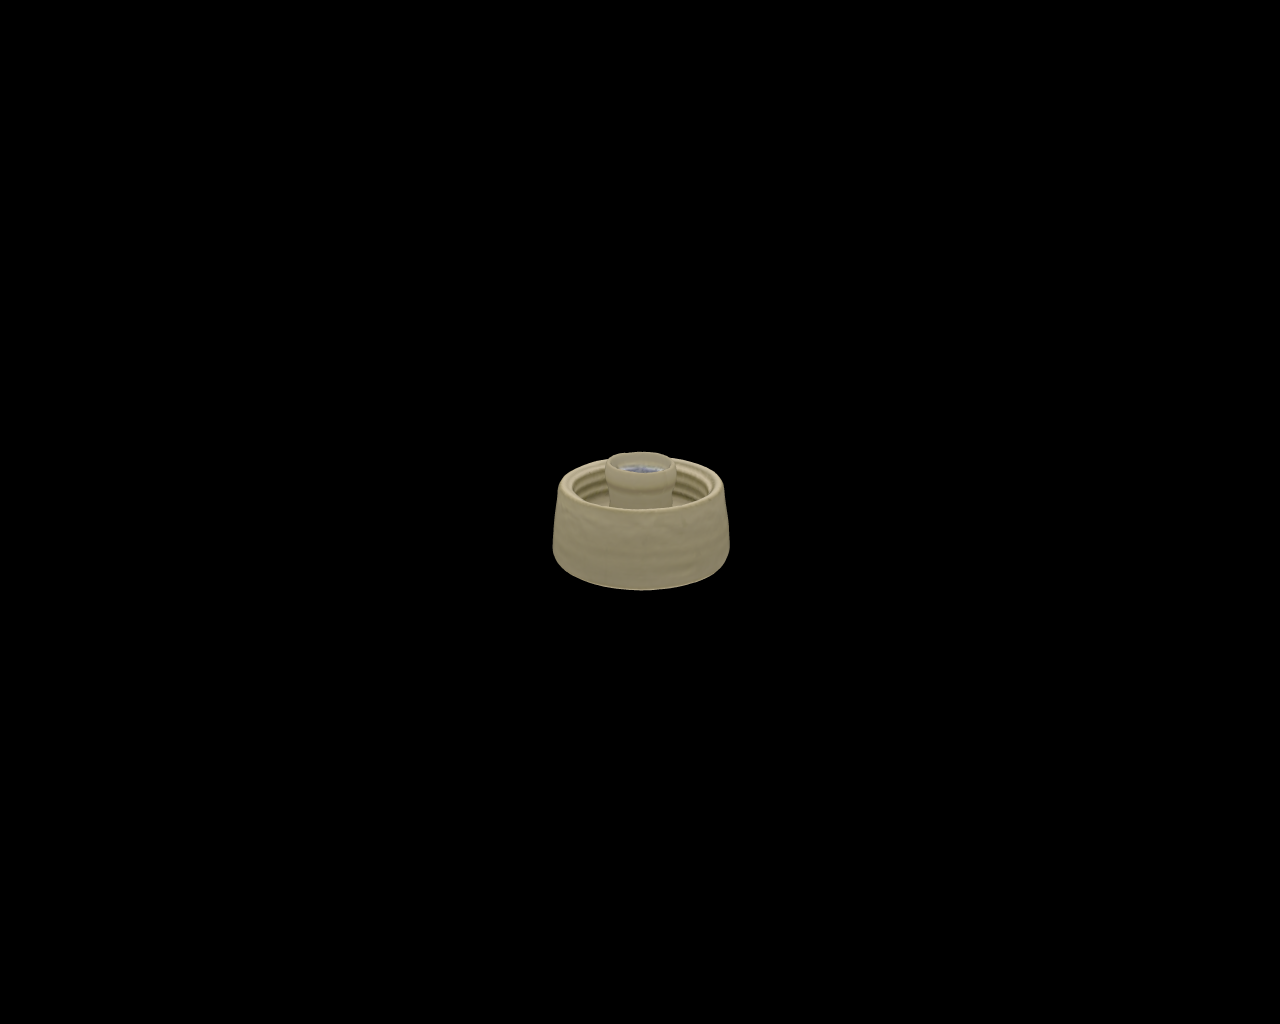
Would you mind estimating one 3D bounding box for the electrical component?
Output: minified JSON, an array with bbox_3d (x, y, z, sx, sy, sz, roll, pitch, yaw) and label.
[{"bbox_3d":[0.001,-0.003,0.650,0.108,0.060,0.108,0,22,0],"label":"electrical component"}]
